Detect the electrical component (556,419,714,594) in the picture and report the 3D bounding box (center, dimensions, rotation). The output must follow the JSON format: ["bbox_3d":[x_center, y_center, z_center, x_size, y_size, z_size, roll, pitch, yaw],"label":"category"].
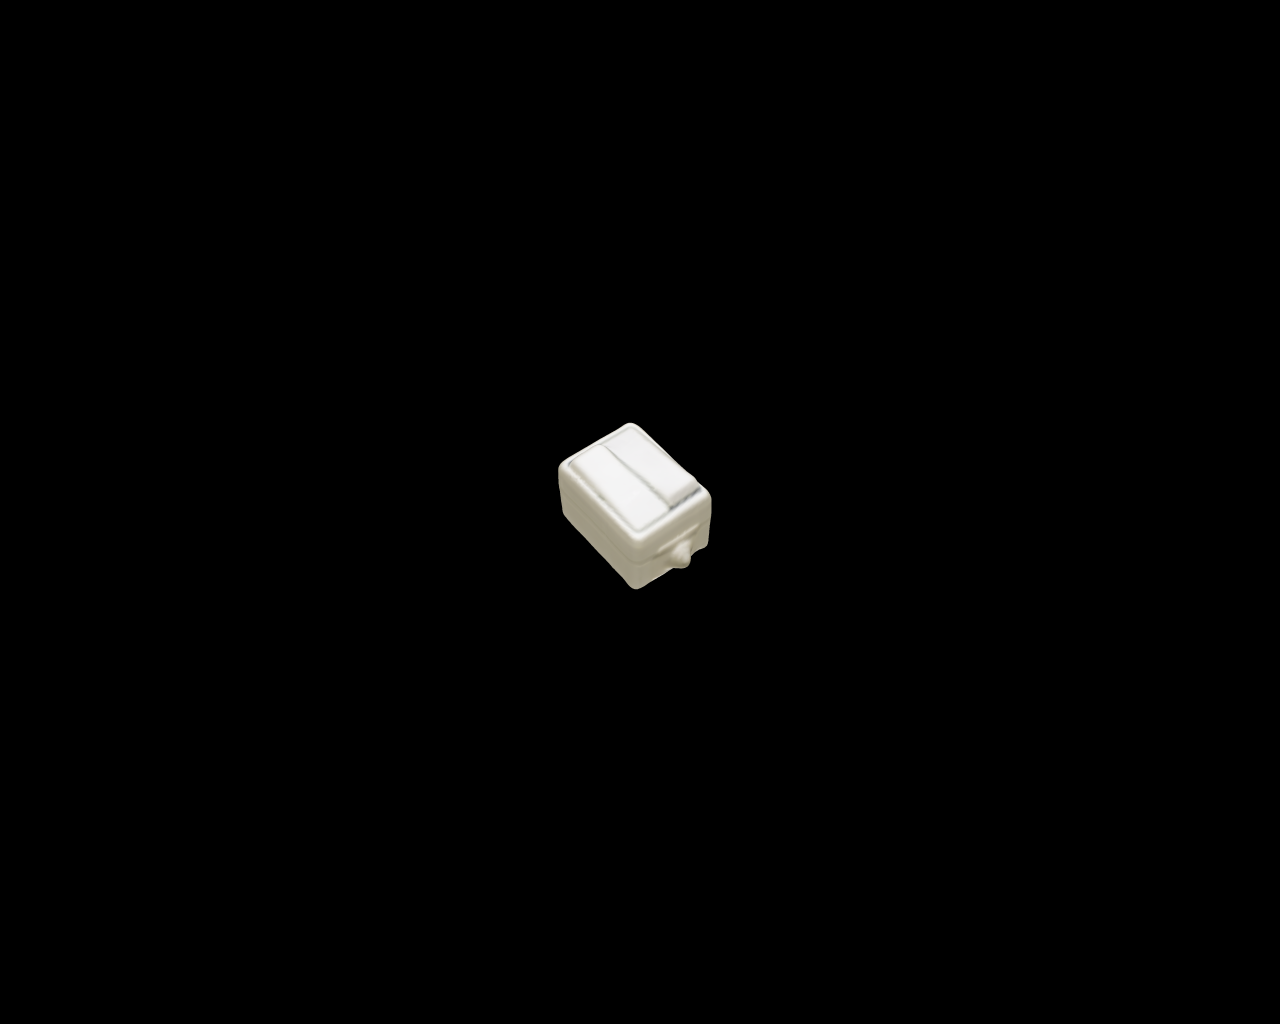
[{"bbox_3d":[0.001,-0.003,0.650,0.062,0.096,0.061,-32,-32,-22],"label":"electrical component"}]
